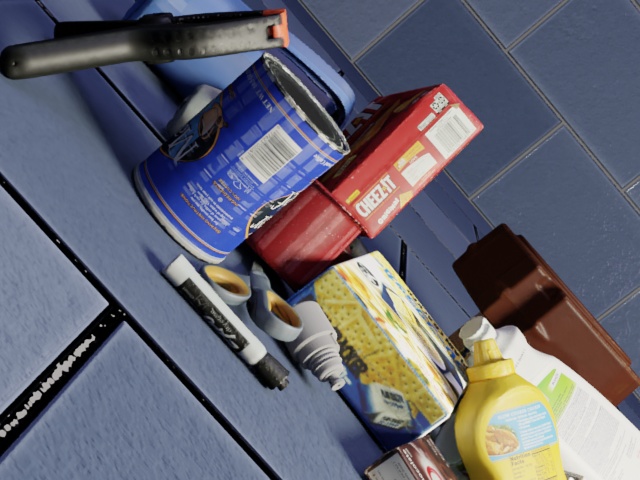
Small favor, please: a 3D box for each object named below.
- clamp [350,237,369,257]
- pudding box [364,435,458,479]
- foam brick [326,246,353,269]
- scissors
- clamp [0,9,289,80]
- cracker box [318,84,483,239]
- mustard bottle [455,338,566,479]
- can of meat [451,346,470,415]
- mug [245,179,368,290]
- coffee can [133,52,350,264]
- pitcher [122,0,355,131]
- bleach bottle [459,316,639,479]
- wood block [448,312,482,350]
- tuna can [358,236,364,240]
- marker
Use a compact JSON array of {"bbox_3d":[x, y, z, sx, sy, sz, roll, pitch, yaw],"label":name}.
[{"bbox_3d":[0.080,0.071,1.180,0.120,0.039,0.171,34,20,-48],"label":"clamp"},{"bbox_3d":[0.089,0.208,0.813,0.113,0.039,0.090,54,13,16],"label":"pudding box"},{"bbox_3d":[-0.007,0.001,1.050,0.051,0.053,0.078,45,14,-23],"label":"foam brick"},{"bbox_3d":[-0.065,0.028,0.848,0.096,0.016,0.202,28,9,-23],"label":"scissors"},{"bbox_3d":[-0.131,-0.158,0.833,0.164,0.210,0.036,-108,-168,-71],"label":"clamp"},{"bbox_3d":[0.060,-0.086,1.145,0.072,0.164,0.214,46,-7,-13],"label":"cracker box"},{"bbox_3d":[0.162,0.178,0.905,0.096,0.058,0.191,-8,81,-32],"label":"mustard bottle"},{"bbox_3d":[0.168,0.153,1.109,0.057,0.102,0.084,43,12,-25],"label":"can of meat"},{"bbox_3d":[-0.024,-0.016,0.936,0.117,0.081,0.093,44,1,-45],"label":"mug"},{"bbox_3d":[-0.062,-0.064,0.843,0.102,0.140,0.103,47,13,-15],"label":"coffee can"},{"bbox_3d":[-0.083,-0.182,1.122,0.242,0.149,0.145,42,15,-20],"label":"pitcher"},{"bbox_3d":[0.226,0.160,1.034,0.250,0.068,0.102,46,56,-19],"label":"bleach bottle"},{"bbox_3d":[0.235,0.191,1.256,0.206,0.090,0.091,46,12,-16],"label":"wood block"},{"bbox_3d":[0.024,-0.033,1.303,0.086,0.034,0.086,47,13,-14],"label":"tuna can"},{"bbox_3d":[-0.064,0.060,0.755,0.121,0.020,0.020,48,13,-7],"label":"marker"}]
